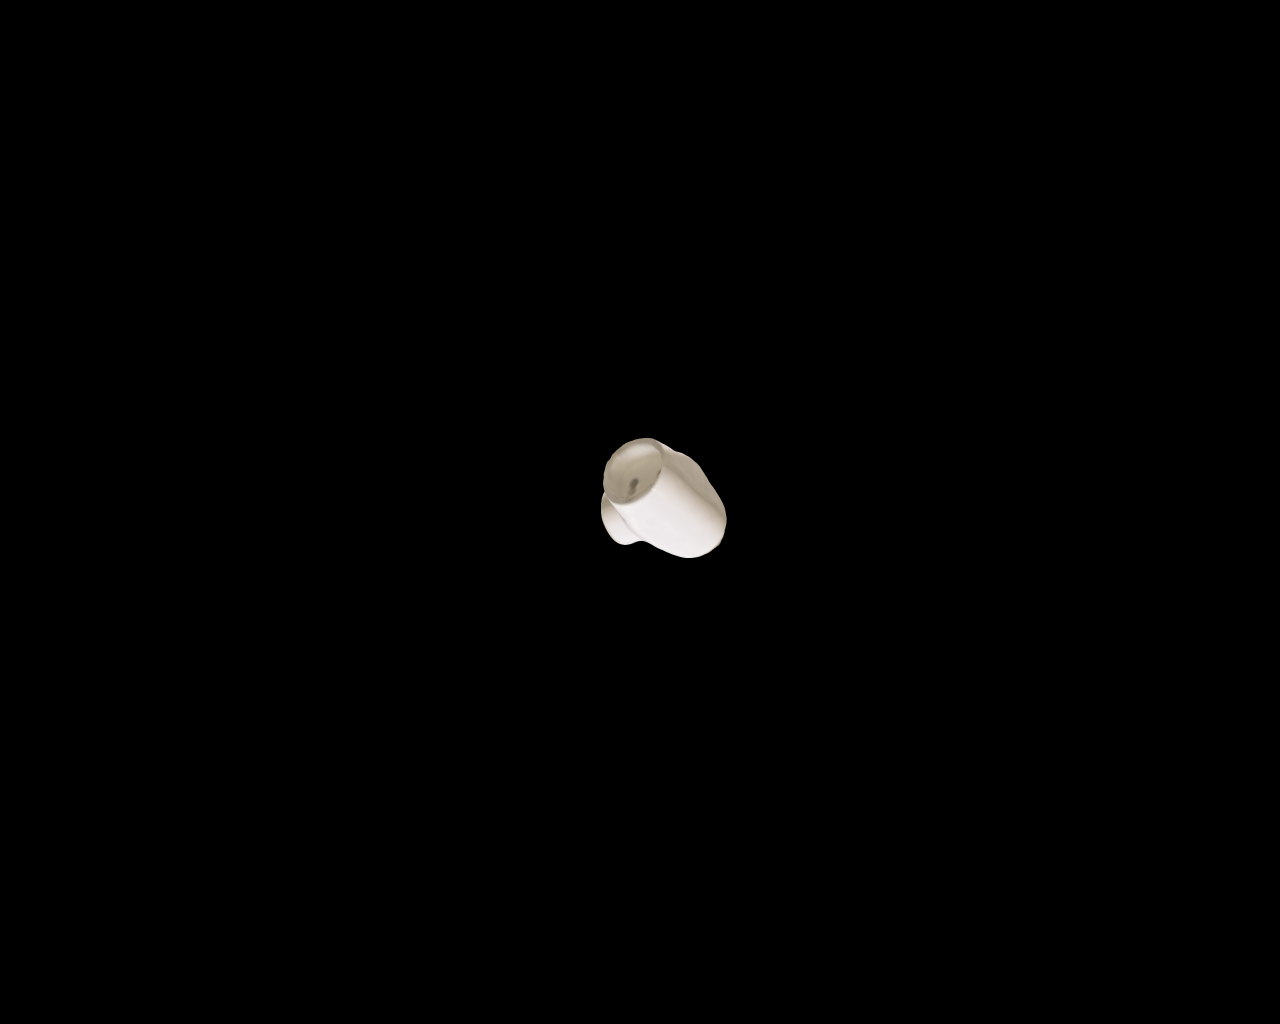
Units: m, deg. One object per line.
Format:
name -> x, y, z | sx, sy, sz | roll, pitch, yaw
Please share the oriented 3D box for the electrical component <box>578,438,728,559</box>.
electrical component -> 0.001, -0.003, 0.650 | 0.079, 0.044, 0.077 | -18, -35, 27
